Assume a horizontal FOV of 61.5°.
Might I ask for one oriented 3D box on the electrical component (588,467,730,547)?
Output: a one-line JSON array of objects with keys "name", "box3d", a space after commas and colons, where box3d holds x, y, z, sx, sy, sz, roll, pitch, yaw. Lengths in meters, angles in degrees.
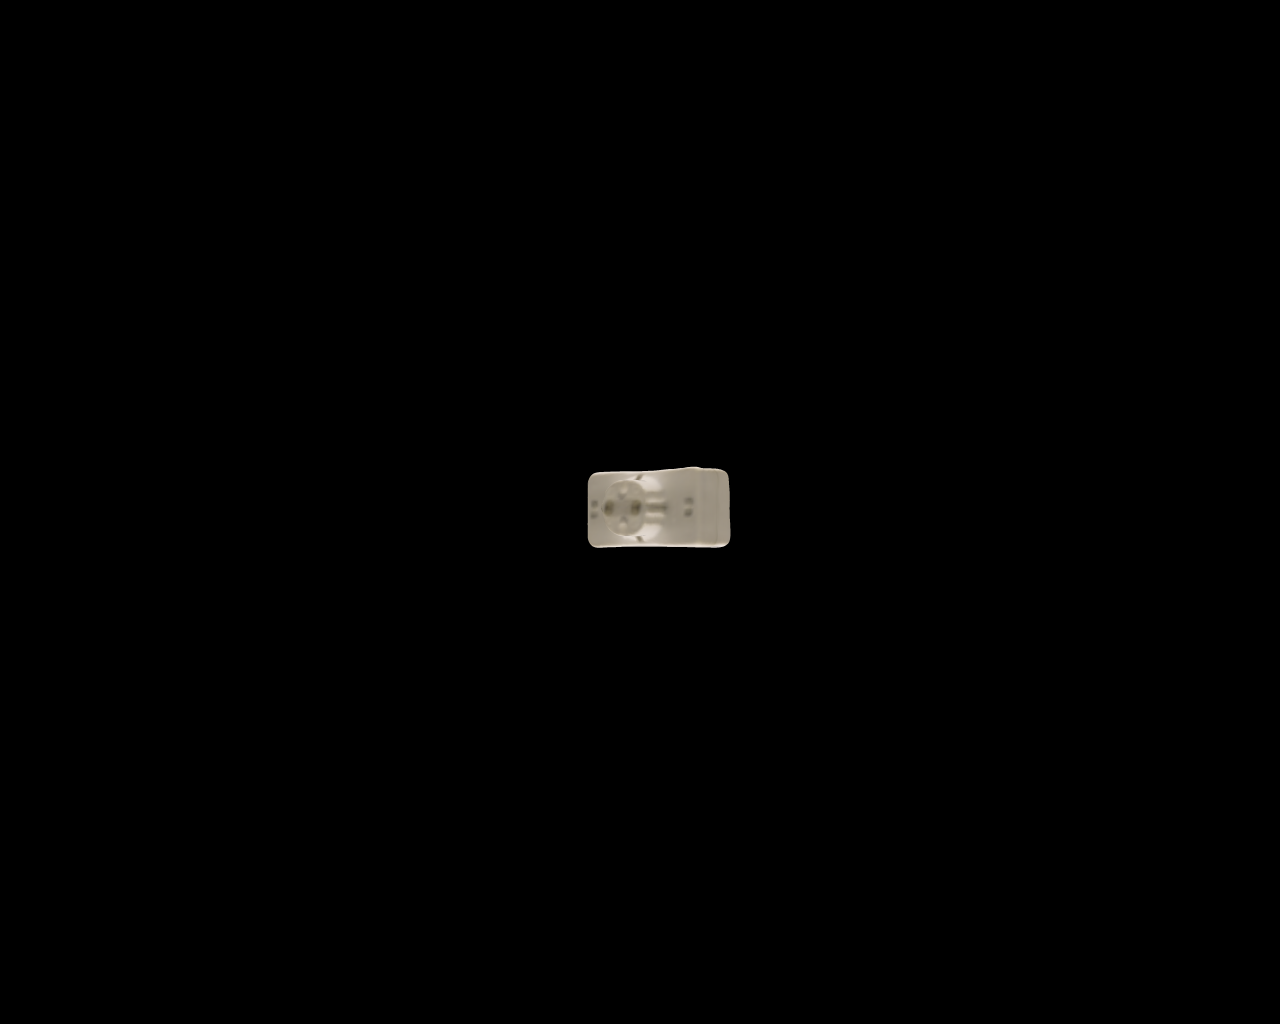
[{"name": "electrical component", "box3d": [0.001, -0.003, 0.650, 0.083, 0.047, 0.076, -1, -2, 34]}]
